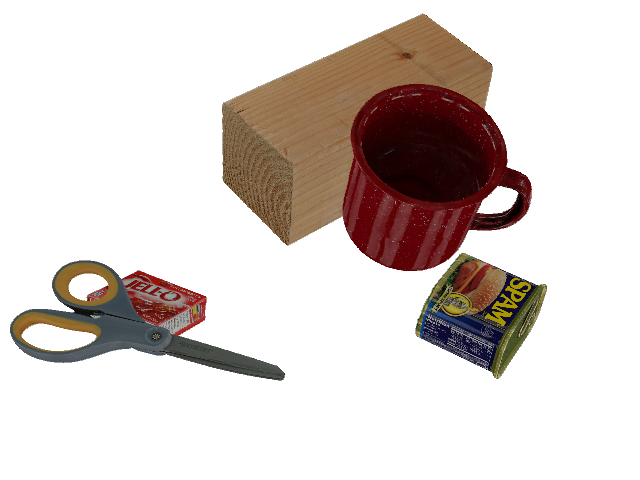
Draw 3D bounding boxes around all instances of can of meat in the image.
[{"bbox_3d":[0.145,0.065,0.967,0.084,0.057,0.102,25,42,20],"label":"can of meat"}]

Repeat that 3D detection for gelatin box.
[{"bbox_3d":[-0.165,0.063,1.016,0.089,0.030,0.073,19,28,28],"label":"gelatin box"}]

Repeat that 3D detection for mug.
[{"bbox_3d":[0.070,-0.032,0.654,0.117,0.093,0.081,9,-34,-2],"label":"mug"}]

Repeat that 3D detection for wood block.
[{"bbox_3d":[0.030,-0.094,0.864,0.205,0.090,0.091,-28,56,-27],"label":"wood block"}]

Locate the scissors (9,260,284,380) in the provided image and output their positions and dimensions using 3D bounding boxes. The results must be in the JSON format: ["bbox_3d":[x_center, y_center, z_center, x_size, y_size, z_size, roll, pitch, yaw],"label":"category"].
[{"bbox_3d":[-0.120,0.056,0.765,0.202,0.096,0.016,1,-40,6],"label":"scissors"}]
